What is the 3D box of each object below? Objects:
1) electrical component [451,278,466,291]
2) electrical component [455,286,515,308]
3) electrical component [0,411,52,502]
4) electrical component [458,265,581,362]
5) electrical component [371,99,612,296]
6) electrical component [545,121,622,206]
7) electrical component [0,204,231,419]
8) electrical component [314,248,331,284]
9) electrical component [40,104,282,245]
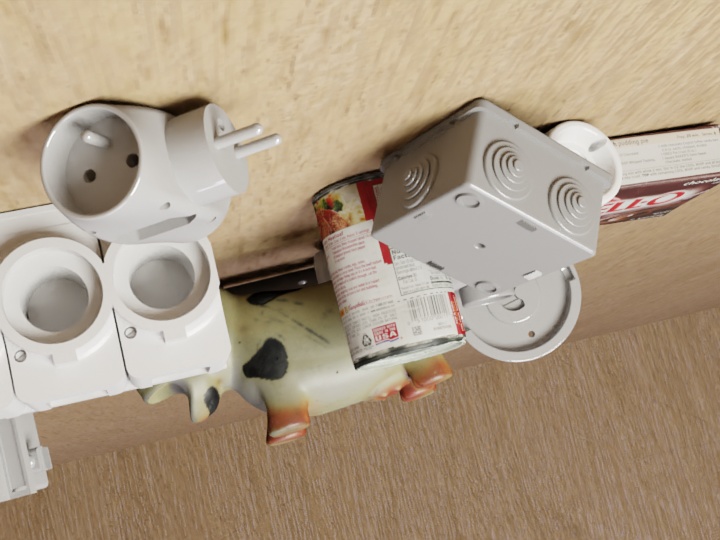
[{"bbox_3d":[0.058,-0.020,0.680,0.096,0.061,0.062,-17,170,19],"label":"electrical component"},{"bbox_3d":[0.090,-0.005,0.812,0.108,0.060,0.108,-13,171,-2],"label":"electrical component"},{"bbox_3d":[-0.253,0.095,0.717,0.079,0.121,0.063,-18,173,20],"label":"electrical component"},{"bbox_3d":[0.125,0.022,0.900,0.108,0.108,0.060,-14,177,-2],"label":"electrical component"},{"bbox_3d":[0.064,-0.032,0.547,0.100,0.048,0.100,26,152,-25],"label":"electrical component"},{"bbox_3d":[0.113,-0.051,0.601,0.055,0.055,0.047,-9,166,-27],"label":"electrical component"},{"bbox_3d":[-0.145,0.018,0.518,0.150,0.089,0.061,-12,170,-13],"label":"electrical component"},{"bbox_3d":[0.000,0.000,0.761,0.055,0.045,0.045,-15,170,9],"label":"electrical component"},{"bbox_3d":[-0.070,-0.041,0.423,0.079,0.043,0.077,-17,170,16],"label":"electrical component"}]
